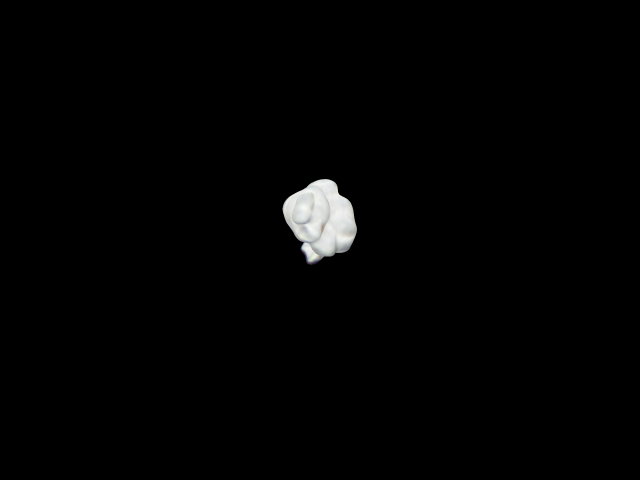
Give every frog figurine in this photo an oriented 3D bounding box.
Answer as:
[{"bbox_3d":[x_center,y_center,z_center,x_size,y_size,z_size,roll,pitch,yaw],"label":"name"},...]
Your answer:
[{"bbox_3d":[0.003,-0.043,0.850,0.123,0.140,0.156,6,-26,3],"label":"frog figurine"}]
